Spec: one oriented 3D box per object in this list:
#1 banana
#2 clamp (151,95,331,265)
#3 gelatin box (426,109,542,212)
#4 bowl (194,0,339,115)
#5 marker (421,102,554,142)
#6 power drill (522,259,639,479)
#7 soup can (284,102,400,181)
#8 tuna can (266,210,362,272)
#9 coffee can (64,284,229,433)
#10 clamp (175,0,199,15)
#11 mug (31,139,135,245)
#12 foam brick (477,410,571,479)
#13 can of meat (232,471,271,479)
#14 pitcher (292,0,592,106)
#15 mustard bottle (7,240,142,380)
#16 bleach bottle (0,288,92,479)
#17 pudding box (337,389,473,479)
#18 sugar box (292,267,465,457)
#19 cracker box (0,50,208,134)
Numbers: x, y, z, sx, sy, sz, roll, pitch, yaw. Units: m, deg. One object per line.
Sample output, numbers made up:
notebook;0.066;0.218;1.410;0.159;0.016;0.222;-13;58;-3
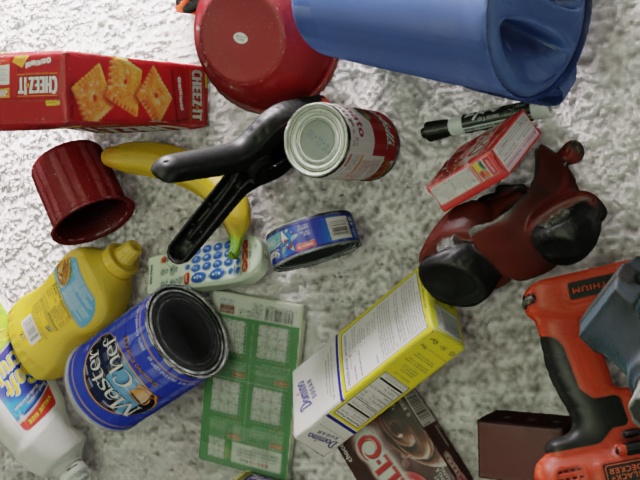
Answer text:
banana;-0.135;-0.058;1.081;0.198;0.069;0.037;34;151;25
clamp;-0.069;-0.075;0.981;0.210;0.164;0.036;-39;70;-13
gelatin box;0.138;-0.068;0.901;0.073;0.089;0.030;-31;101;41
bowl;-0.062;-0.196;1.018;0.162;0.055;0.162;6;106;23
marker;0.145;-0.106;0.943;0.121;0.020;0.020;-9;87;30
power drill;0.248;0.112;0.850;0.184;0.057;0.187;-11;77;0
soup can;0.020;-0.088;0.966;0.069;0.102;0.068;1;92;30
tuna can;-0.007;0.001;0.994;0.086;0.086;0.034;-22;79;28
coffee can;-0.176;0.120;1.075;0.141;0.102;0.103;-34;75;33
clamp;-0.085;-0.292;1.056;0.120;0.039;0.172;38;116;28
mug;-0.258;-0.047;1.143;0.081;0.093;0.117;62;153;19
foam brick;0.179;0.178;0.914;0.078;0.052;0.051;0;91;29
can of meat;-0.044;0.284;1.039;0.084;0.057;0.102;6;103;26
pitcher;0.096;-0.189;0.891;0.243;0.144;0.149;18;115;46
mustard bottle;-0.258;0.063;1.155;0.192;0.058;0.096;-41;63;25
bleach bottle;-0.335;0.168;1.190;0.251;0.102;0.068;49;134;12
pudding box;0.073;0.199;0.982;0.090;0.039;0.113;-39;73;25
sugar box;0.048;0.110;0.965;0.048;0.093;0.176;34;118;-23
cracker box;-0.236;-0.141;1.046;0.164;0.213;0.072;2;95;30
